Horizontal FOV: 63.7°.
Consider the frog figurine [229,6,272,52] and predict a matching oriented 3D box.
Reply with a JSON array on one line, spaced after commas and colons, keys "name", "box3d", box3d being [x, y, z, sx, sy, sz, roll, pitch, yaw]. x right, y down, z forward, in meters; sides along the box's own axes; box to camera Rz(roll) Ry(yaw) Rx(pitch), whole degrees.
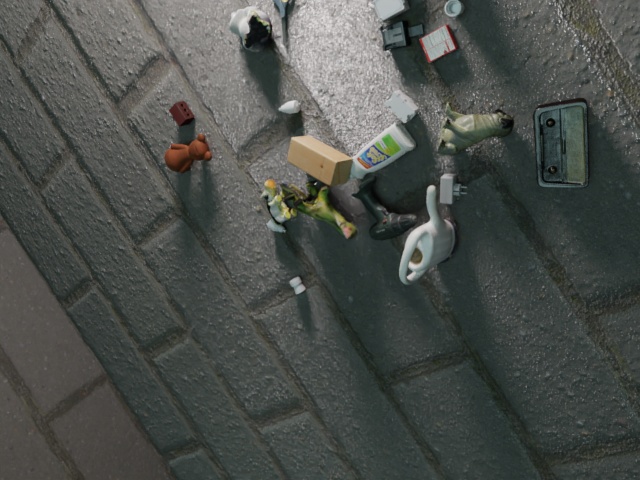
[{"name": "frog figurine", "box3d": [-0.232, -0.701, 1.710, 0.162, 0.123, 0.134, 43, 144, 53]}]

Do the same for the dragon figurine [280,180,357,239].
[{"name": "dragon figurine", "box3d": [0.005, -0.088, 1.757, 0.123, 0.414, 0.239, -44, 116, -5]}]

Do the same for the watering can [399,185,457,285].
[{"name": "watering can", "box3d": [0.340, -0.017, 1.565, 0.105, 0.226, 0.341, 34, 123, 33]}]
